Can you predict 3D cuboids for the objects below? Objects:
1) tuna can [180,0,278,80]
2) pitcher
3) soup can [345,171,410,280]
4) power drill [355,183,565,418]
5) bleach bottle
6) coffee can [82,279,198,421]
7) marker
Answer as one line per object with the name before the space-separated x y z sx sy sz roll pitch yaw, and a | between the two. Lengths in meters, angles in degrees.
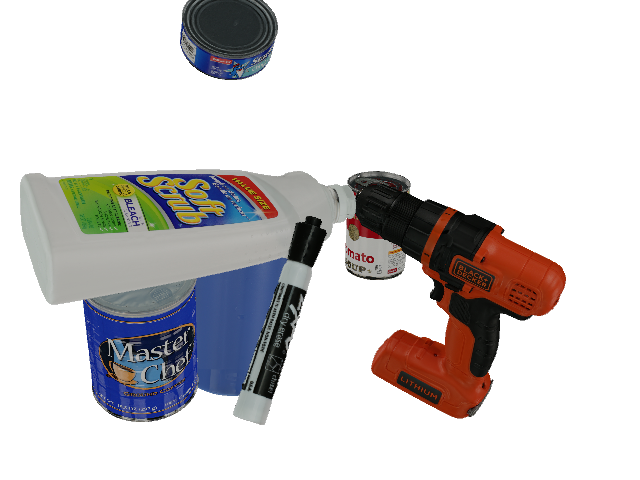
tuna can | -0.083 -0.185 0.958 0.086 0.086 0.034 0 -33 -13
pitcher | -0.112 0.054 1.254 0.149 0.243 0.144 21 26 34
soup can | 0.061 -0.016 1.163 0.068 0.102 0.068 1 25 -1
power drill | 0.098 0.053 0.907 0.184 0.188 0.057 28 46 17
bleach bottle | -0.094 -0.018 0.819 0.250 0.068 0.103 -10 45 -23
coffee can | -0.165 0.082 0.984 0.103 0.140 0.103 2 39 -2
marker | -0.022 0.044 0.605 0.020 0.121 0.020 17 -9 3
